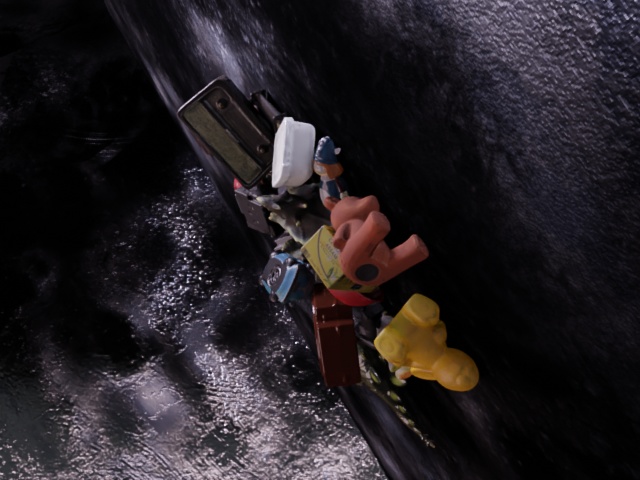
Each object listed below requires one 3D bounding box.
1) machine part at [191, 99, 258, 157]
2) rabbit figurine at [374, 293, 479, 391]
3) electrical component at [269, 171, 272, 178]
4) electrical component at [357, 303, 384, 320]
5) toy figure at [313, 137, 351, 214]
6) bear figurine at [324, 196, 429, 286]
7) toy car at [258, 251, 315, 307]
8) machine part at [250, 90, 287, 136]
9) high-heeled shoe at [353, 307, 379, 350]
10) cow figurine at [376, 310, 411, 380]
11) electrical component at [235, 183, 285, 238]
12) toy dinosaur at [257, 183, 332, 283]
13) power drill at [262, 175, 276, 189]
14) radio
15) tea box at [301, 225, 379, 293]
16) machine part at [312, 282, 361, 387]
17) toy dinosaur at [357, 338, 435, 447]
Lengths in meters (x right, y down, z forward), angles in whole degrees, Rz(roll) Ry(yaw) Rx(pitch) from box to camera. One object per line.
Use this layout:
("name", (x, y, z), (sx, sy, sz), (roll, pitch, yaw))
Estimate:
("machine part", (-0.223, -0.274, 1.303), (0.180, 0.179, 0.056), (48, 166, 43))
("rabbit figurine", (0.187, 0.196, 0.915), (0.173, 0.122, 0.162), (35, 163, 18))
("electrical component", (-0.121, -0.200, 1.292), (0.102, 0.078, 0.045), (54, -168, -2))
("electrical component", (0.103, 0.134, 1.181), (0.075, 0.048, 0.119), (57, 180, 14))
("toy figure", (0.021, -0.112, 0.975), (0.064, 0.058, 0.154), (3, 131, 29))
("bear figurine", (0.081, -0.021, 0.874), (0.120, 0.132, 0.196), (31, -147, -24))
("toy car", (-0.068, 0.093, 1.236), (0.103, 0.109, 0.162), (25, 180, -28))
("machine part", (-0.099, -0.263, 1.138), (0.139, 0.039, 0.084), (53, 174, 20))
("high-heeled shoe", (0.079, 0.198, 1.362), (0.249, 0.086, 0.145), (-5, 106, 64))
("cow figurine", (0.163, 0.235, 1.185), (0.098, 0.068, 0.167), (55, 165, 47))
("electrical component", (-0.146, -0.077, 1.287), (0.134, 0.058, 0.114), (23, 139, 43))
("toy dinosaur", (-0.005, 0.003, 1.219), (0.192, 0.131, 0.404), (38, 165, 45))
("power drill", (-0.144, -0.174, 1.425), (0.231, 0.086, 0.207), (63, 172, -21))
("radio", (-0.186, -0.238, 1.183), (0.229, 0.131, 0.073), (47, -165, -22))
("tea box", (0.053, 0.038, 0.985), (0.098, 0.068, 0.169), (53, -161, 24))
("machine part", (0.034, 0.204, 1.188), (0.201, 0.087, 0.201), (-97, -3, -71))
("toy dinosaur", (0.146, 0.343, 1.435), (0.471, 0.105, 0.198), (54, 164, 5))
